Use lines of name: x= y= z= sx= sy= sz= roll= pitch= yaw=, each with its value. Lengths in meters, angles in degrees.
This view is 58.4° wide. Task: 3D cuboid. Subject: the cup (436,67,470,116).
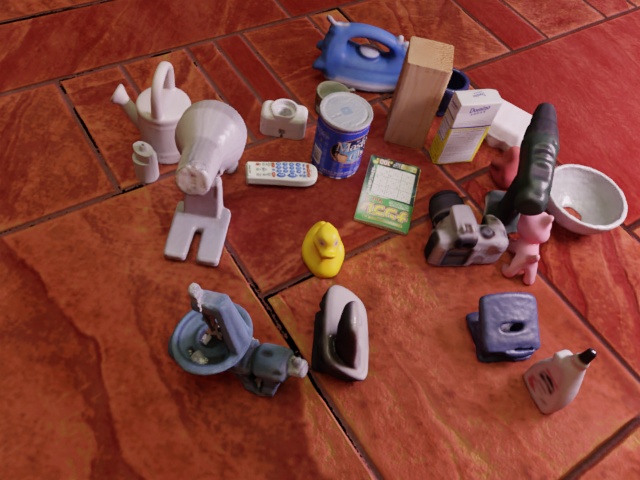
cup: x=0.265 y=-0.326 z=1.282 sx=0.118 sy=0.095 sz=0.091 roll=-3 pitch=56 yaw=-12

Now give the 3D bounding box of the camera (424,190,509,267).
camera: x=0.266 y=-0.031 z=1.072 sx=0.143 sy=0.101 sz=0.136 roll=-1 pitch=55 yaw=-10

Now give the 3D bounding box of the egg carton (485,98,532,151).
egg carton: x=0.406 y=-0.250 z=1.269 sx=0.150 sy=0.069 sz=0.107 roll=33 pitch=56 yaw=13

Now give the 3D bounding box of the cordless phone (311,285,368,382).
cordless phone: x=0.044 y=0.122 z=0.873 sx=0.094 sy=0.185 sz=0.147 roll=4 pitch=55 yaw=-7

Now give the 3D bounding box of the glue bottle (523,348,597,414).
glue bottle: x=0.375 y=0.205 z=0.881 sx=0.037 sy=0.173 sz=0.078 roll=-14 pitch=59 yaw=-19

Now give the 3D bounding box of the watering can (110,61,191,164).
watering can: x=-0.297 y=-0.241 z=1.062 sx=0.173 sy=0.194 sz=0.101 roll=-6 pitch=56 yaw=-13

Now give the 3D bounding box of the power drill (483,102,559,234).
power drill: x=0.384 y=-0.118 z=1.087 sx=0.075 sy=0.208 sz=0.230 roll=16 pitch=54 yaw=2

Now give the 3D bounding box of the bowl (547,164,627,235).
bowl: x=0.524 y=-0.070 z=1.160 sx=0.167 sy=0.075 sz=0.167 roll=5 pitch=55 yaw=-7

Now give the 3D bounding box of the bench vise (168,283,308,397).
bench vise: x=-0.117 y=0.132 z=0.817 sx=0.207 sy=0.220 sz=0.121 roll=3 pitch=55 yaw=-7

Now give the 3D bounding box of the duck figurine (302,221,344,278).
duck figurine: x=0.009 y=0.004 z=1.011 sx=0.077 sy=0.086 sz=0.104 roll=-1 pitch=55 yaw=-10

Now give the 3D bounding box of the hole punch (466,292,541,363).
hole punch: x=0.315 y=0.147 z=0.961 sx=0.109 sy=0.091 sz=0.101 roll=-2 pitch=56 yaw=-11

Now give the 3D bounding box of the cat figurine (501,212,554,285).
cat figurine: x=0.393 y=-0.001 z=1.062 sx=0.067 sy=0.118 sz=0.128 roll=16 pitch=54 yaw=2

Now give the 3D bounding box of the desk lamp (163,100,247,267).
desk lamp: x=-0.196 y=-0.098 z=0.968 sx=0.118 sy=0.213 sz=0.203 roll=8 pitch=54 yaw=-4

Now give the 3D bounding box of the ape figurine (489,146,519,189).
ape figurine: x=0.396 y=-0.158 z=1.189 sx=0.077 sy=0.092 sz=0.076 roll=20 pitch=54 yaw=5

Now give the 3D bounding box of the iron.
iron: x=0.118 y=-0.426 z=1.297 sx=0.258 sy=0.141 sz=0.118 roll=10 pitch=54 yaw=-3
